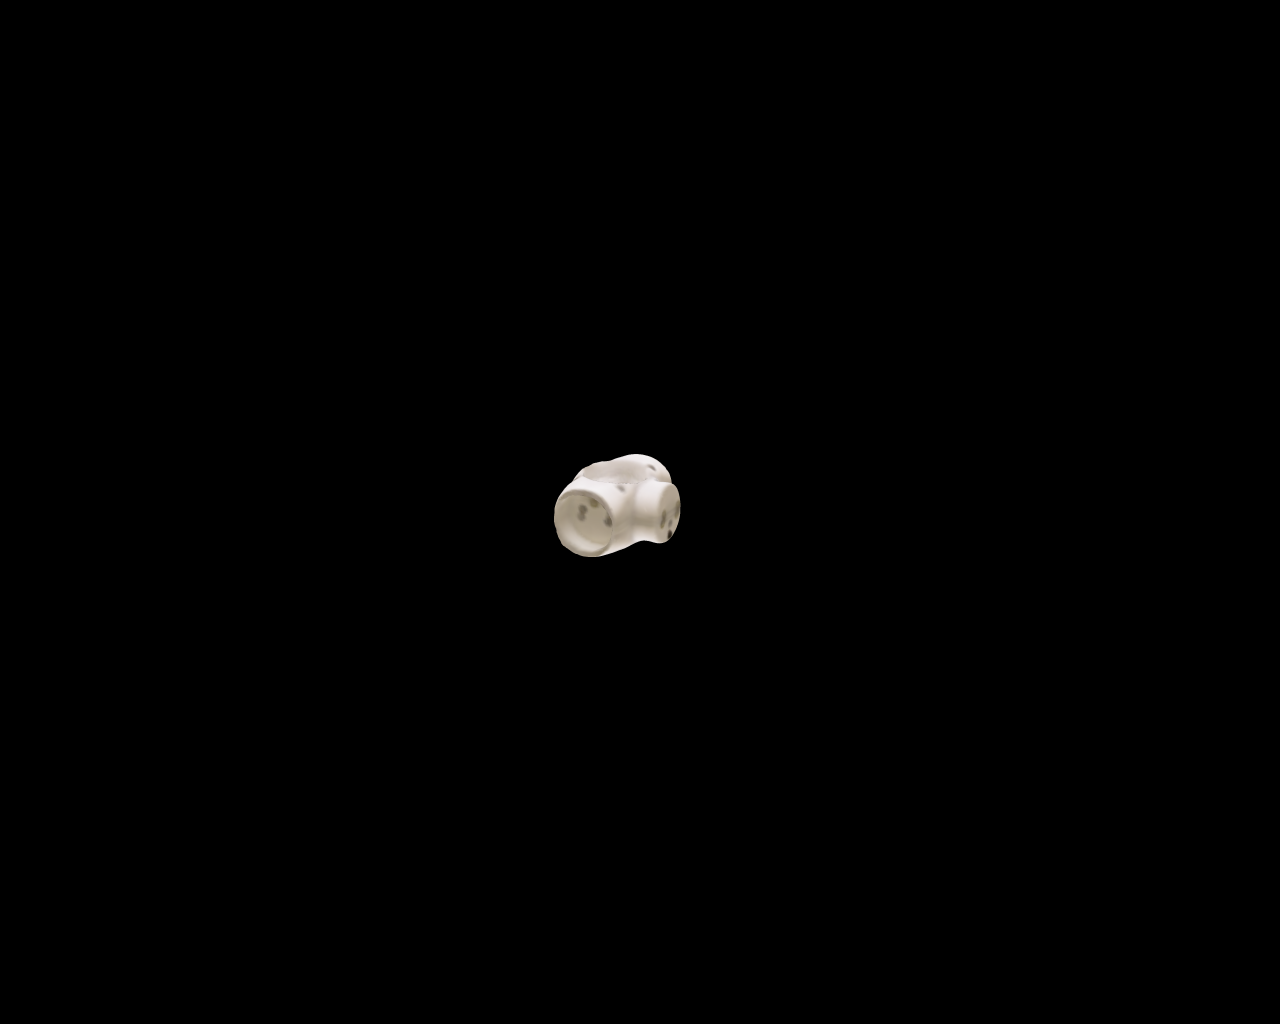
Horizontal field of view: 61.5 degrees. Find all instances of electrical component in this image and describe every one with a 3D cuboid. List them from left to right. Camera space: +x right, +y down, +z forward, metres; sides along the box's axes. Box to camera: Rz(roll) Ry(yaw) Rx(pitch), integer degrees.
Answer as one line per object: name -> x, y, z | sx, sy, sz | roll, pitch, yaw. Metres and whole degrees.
electrical component -> 0.001, -0.003, 0.650 | 0.079, 0.044, 0.077 | 10, 23, 26
